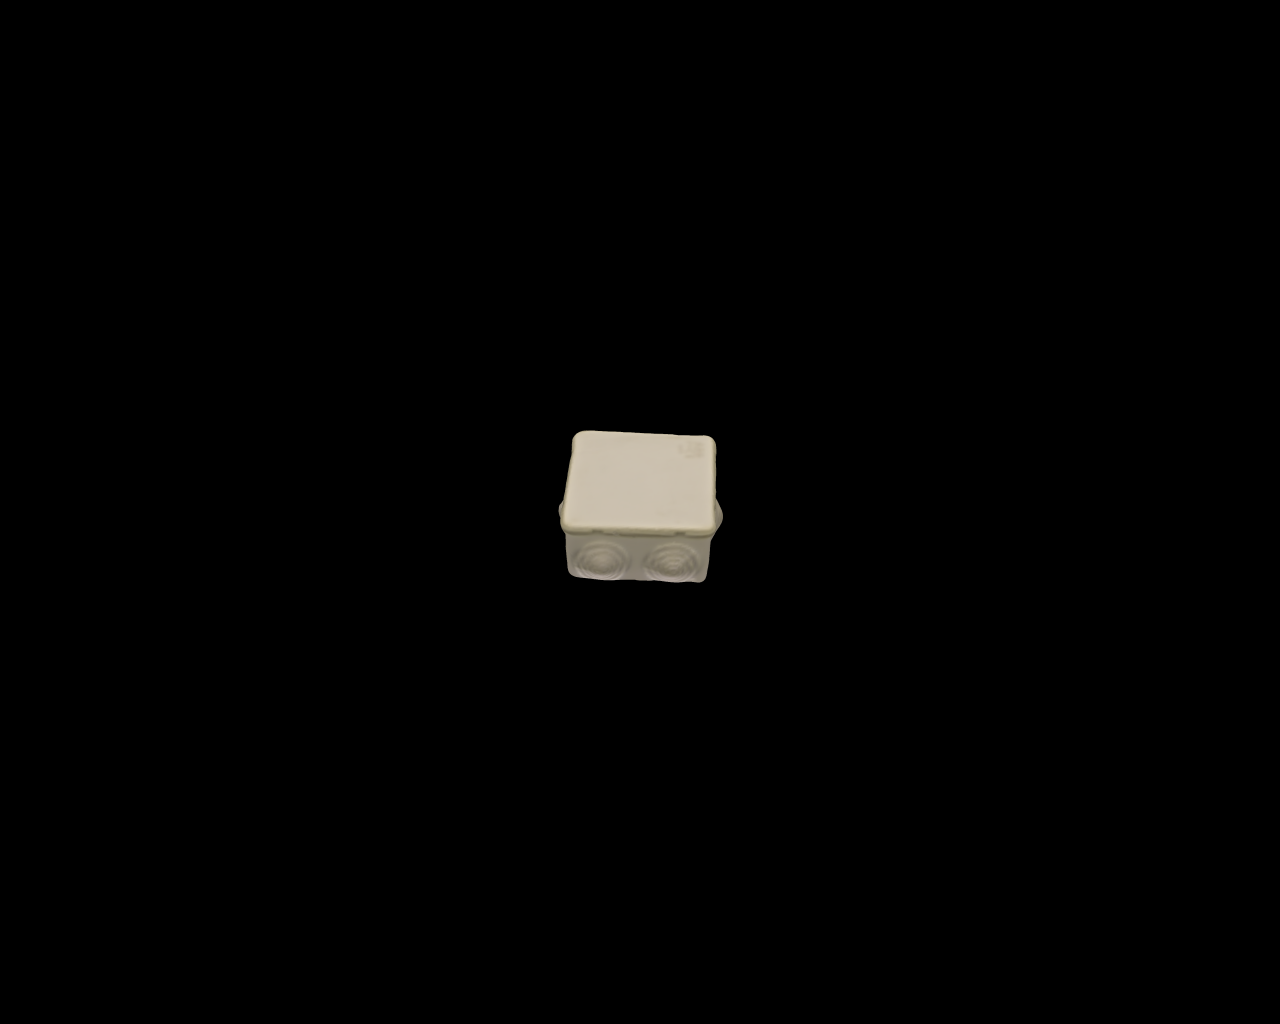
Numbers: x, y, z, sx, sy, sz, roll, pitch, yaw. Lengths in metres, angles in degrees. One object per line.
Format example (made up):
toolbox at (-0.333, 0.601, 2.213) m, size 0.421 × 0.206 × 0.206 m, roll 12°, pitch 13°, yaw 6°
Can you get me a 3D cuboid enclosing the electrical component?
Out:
electrical component at (0.001, -0.003, 0.650) m, size 0.100 × 0.048 × 0.100 m, roll 2°, pitch 43°, yaw 2°
